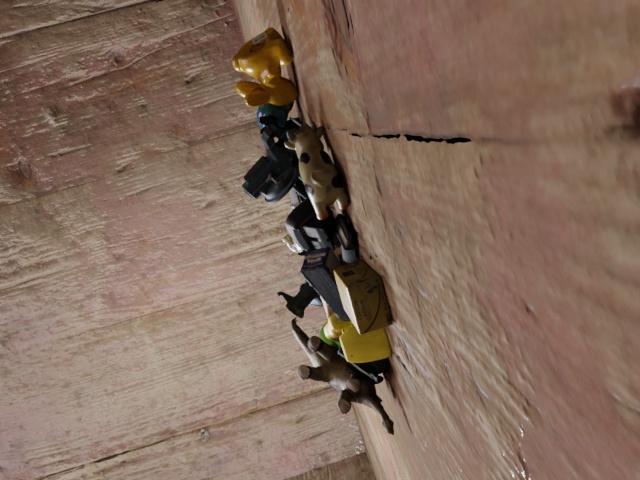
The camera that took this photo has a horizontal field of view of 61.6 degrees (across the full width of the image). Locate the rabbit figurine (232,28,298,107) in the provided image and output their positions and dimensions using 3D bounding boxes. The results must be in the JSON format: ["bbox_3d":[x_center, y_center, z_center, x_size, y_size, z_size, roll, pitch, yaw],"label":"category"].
[{"bbox_3d":[-0.118,-0.378,1.264,0.122,0.162,0.173,52,-179,42],"label":"rabbit figurine"}]

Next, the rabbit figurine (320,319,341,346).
[{"bbox_3d":[0.089,0.306,1.595,0.170,0.121,0.159,49,157,30],"label":"rabbit figurine"}]

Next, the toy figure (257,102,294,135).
[{"bbox_3d":[-0.114,-0.332,1.376,0.180,0.089,0.082,-89,23,-48],"label":"toy figure"}]

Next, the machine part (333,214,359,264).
[{"bbox_3d":[0.057,0.010,1.142,0.138,0.039,0.084,81,163,-49],"label":"machine part"}]

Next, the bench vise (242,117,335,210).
[{"bbox_3d":[-0.063,-0.161,1.299,0.240,0.223,0.129,39,175,-28],"label":"bench vise"}]

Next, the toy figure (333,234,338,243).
[{"bbox_3d":[0.002,-0.042,1.365,0.155,0.064,0.057,-132,31,-52],"label":"toy figure"}]

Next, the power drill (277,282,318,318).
[{"bbox_3d":[-0.026,0.116,1.583,0.085,0.207,0.232,46,-177,-44],"label":"power drill"}]

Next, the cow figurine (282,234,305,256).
[{"bbox_3d":[-0.022,-0.007,1.531,0.167,0.068,0.098,-24,108,44],"label":"cow figurine"}]

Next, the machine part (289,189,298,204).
[{"bbox_3d":[-0.066,-0.174,1.686,0.079,0.079,0.243,-124,17,-75],"label":"machine part"}]

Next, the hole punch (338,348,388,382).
[{"bbox_3d":[0.111,0.260,1.226,0.116,0.092,0.142,40,167,10],"label":"hole punch"}]

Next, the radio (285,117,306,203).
[{"bbox_3d":[-0.053,-0.199,1.449,0.131,0.073,0.229,95,158,-78],"label":"radio"}]

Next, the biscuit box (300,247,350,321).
[{"bbox_3d":[0.034,0.101,1.174,0.202,0.063,0.059,55,-144,-39],"label":"biscuit box"}]

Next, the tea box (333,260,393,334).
[{"bbox_3d":[0.078,0.105,1.033,0.170,0.068,0.098,-139,33,-80],"label":"tea box"}]

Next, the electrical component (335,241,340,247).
[{"bbox_3d":[0.045,0.018,1.380,0.094,0.021,0.063,-101,-6,-79],"label":"electrical component"}]

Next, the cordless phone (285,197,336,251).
[{"bbox_3d":[-0.007,-0.078,1.183,0.146,0.089,0.184,62,-146,-59],"label":"cordless phone"}]

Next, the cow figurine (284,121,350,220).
[{"bbox_3d":[-0.011,-0.148,1.070,0.195,0.085,0.127,-109,-2,-47],"label":"cow figurine"}]

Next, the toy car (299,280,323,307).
[{"bbox_3d":[0.012,0.131,1.667,0.102,0.109,0.161,27,-105,-51],"label":"toy car"}]

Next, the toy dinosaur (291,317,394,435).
[{"bbox_3d":[0.035,0.320,1.364,0.472,0.105,0.198,40,-173,39],"label":"toy dinosaur"}]
